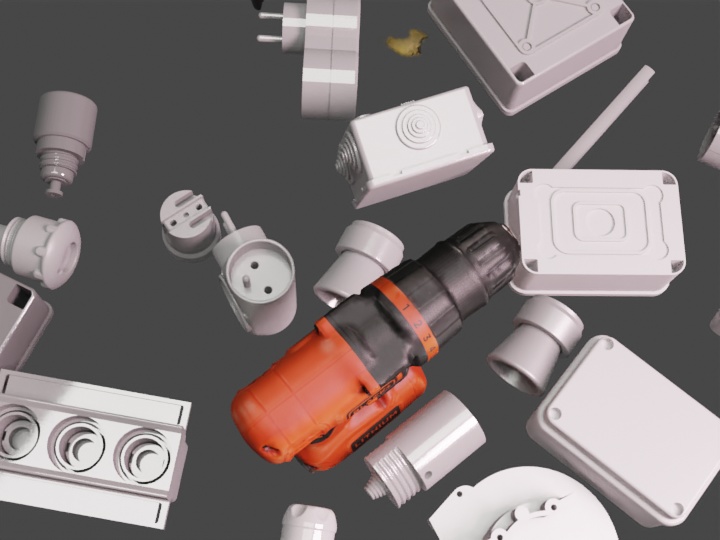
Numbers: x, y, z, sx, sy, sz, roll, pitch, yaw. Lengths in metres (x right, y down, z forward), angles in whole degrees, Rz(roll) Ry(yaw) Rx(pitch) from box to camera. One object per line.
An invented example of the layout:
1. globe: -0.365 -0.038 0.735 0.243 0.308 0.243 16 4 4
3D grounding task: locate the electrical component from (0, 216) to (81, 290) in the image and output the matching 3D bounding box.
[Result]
1. electrical component: -0.224 -0.016 0.728 0.062 0.048 0.048 15 72 9

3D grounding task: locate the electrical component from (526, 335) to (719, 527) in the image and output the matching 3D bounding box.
1. electrical component: 0.176 0.106 0.703 0.113 0.057 0.078 38 74 9

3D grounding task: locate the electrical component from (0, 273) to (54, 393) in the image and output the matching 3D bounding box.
1. electrical component: -0.276 0.044 0.699 0.109 0.056 0.108 25 73 5

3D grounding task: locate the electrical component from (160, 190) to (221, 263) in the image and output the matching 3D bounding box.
1. electrical component: -0.117 -0.030 0.736 0.040 0.046 0.040 1 72 -3

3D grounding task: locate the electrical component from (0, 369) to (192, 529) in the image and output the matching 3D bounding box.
1. electrical component: -0.173 0.114 0.678 0.121 0.063 0.078 10 72 0

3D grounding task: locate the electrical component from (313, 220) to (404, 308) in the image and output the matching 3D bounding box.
1. electrical component: 0.000 0.000 0.734 0.045 0.045 0.055 26 73 5

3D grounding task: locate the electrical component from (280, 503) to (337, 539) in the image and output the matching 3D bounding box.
1. electrical component: -0.035 0.180 0.680 0.035 0.035 0.061 9 75 0

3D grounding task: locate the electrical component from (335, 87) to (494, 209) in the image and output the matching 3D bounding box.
1. electrical component: 0.034 -0.083 0.735 0.100 0.100 0.048 -18 87 -8

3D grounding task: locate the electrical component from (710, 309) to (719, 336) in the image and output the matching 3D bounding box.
1. electrical component: 0.318 0.024 0.737 0.109 0.056 0.108 36 74 8

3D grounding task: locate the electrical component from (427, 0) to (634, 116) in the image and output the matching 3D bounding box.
1. electrical component: 0.124 -0.188 0.793 0.109 0.056 0.108 -31 77 -12

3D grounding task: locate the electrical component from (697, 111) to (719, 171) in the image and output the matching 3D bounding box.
1. electrical component: 0.291 -0.082 0.776 0.081 0.043 0.043 24 73 5

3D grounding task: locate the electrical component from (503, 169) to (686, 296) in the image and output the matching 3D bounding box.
1. electrical component: 0.159 -0.024 0.743 0.113 0.057 0.078 0 73 -3

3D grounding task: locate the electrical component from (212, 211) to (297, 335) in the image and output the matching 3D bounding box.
1. electrical component: -0.073 -0.002 0.713 0.044 0.077 0.079 -27 75 -11

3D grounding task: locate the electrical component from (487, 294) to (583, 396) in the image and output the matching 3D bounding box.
1. electrical component: 0.119 0.050 0.724 0.045 0.045 0.055 35 74 8

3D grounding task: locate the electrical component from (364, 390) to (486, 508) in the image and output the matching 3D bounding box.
1. electrical component: 0.037 0.120 0.698 0.081 0.043 0.043 -37 78 -13

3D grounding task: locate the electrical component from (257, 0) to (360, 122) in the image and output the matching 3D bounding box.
1. electrical component: -0.038 -0.175 0.783 0.074 0.052 0.138 3 72 -2

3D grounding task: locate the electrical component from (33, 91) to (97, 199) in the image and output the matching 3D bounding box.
1. electrical component: -0.208 -0.088 0.753 0.040 0.040 0.078 5 72 -2
